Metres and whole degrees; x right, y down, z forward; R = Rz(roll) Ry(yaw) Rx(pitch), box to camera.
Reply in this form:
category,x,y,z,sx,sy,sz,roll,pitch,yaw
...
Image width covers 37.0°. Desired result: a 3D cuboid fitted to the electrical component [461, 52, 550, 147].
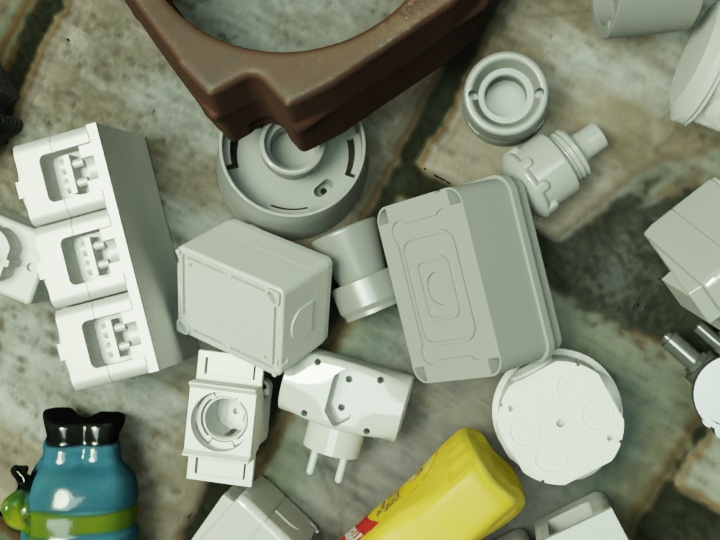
category,x,y,z,sx,sy,sz,roll,pitch,yaw
electrical component,0.089,-0.105,0.658,0.055,0.047,0.055,0,92,7

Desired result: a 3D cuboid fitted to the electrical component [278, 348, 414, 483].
category,x,y,z,sx,sy,sz,roll,pitch,yaw
electrical component,-0.013,0.094,0.679,0.077,0.043,0.079,15,94,6

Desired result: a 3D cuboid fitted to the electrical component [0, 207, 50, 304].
category,x,y,z,sx,sy,sz,roll,pitch,yaw
electrical component,-0.233,-0.011,0.687,0.066,0.077,0.047,21,94,6

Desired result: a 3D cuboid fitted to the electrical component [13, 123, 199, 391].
category,x,y,z,sx,sy,sz,roll,pitch,yaw
electrical component,-0.159,-0.007,0.671,0.062,0.089,0.150,-14,90,8

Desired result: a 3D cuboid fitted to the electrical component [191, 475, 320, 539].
category,x,y,z,sx,sy,sz,roll,pitch,yaw
electrical component,-0.083,0.184,0.681,0.061,0.062,0.096,43,96,4

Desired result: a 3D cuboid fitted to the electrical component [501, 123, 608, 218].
category,x,y,z,sx,sy,sz,roll,pitch,yaw
electrical component,0.121,-0.065,0.657,0.062,0.048,0.048,-35,87,0

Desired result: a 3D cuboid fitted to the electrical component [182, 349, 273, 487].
category,x,y,z,sx,sy,sz,roll,pitch,yaw
electrical component,-0.081,0.091,0.677,0.042,0.064,0.081,7,92,8

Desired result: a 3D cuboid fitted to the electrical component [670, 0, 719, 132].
category,x,y,z,sx,sy,sz,roll,pitch,yaw
electrical component,0.218,-0.117,0.626,0.051,0.080,0.080,21,94,1

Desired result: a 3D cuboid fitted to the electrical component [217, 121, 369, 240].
category,x,y,z,sx,sy,sz,roll,pitch,yaw
electrical component,-0.043,-0.072,0.680,0.099,0.064,0.099,0,82,-3

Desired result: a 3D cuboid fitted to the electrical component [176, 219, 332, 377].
category,x,y,z,sx,sy,sz,roll,pitch,yaw
electrical component,-0.068,0.012,0.663,0.096,0.061,0.061,22,124,27

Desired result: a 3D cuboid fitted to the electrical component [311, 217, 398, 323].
category,x,y,z,sx,sy,sz,roll,pitch,yaw
electrical component,0.000,0.000,0.674,0.045,0.045,0.055,-22,89,7

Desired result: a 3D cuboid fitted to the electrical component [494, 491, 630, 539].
category,x,y,z,sx,sy,sz,roll,pitch,yaw
electrical component,0.146,0.243,0.654,0.105,0.060,0.186,-28,88,7

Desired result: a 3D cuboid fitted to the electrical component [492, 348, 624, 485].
category,x,y,z,sx,sy,sz,roll,pitch,yaw
electrical component,0.121,0.089,0.657,0.080,0.051,0.080,0,92,7

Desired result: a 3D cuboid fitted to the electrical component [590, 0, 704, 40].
category,x,y,z,sx,sy,sz,roll,pitch,yaw
electrical component,0.172,-0.187,0.617,0.060,0.108,0.108,0,92,1

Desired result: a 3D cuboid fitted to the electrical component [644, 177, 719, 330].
category,x,y,z,sx,sy,sz,roll,pitch,yaw
electrical component,0.210,-0.004,0.626,0.061,0.096,0.061,-39,116,7

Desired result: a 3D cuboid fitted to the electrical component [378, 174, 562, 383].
category,x,y,z,sx,sy,sz,roll,pitch,yaw
electrical component,0.066,0.006,0.643,0.078,0.057,0.113,-14,90,50
